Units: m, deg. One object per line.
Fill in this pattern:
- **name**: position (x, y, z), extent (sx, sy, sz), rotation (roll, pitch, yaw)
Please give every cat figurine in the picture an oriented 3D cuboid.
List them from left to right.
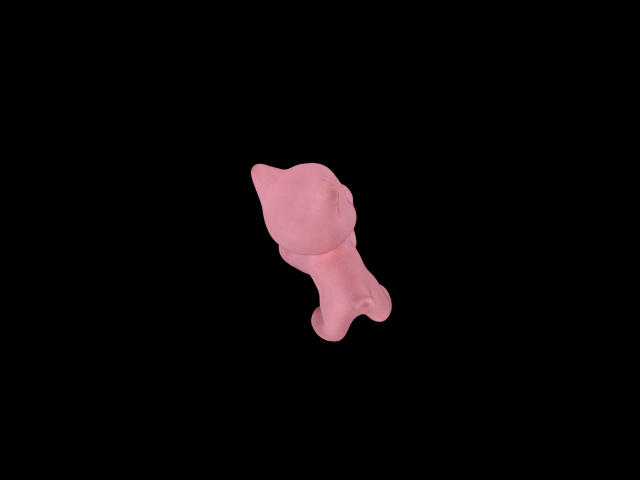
- **cat figurine**: position (0.004, 0.001, 0.400), extent (0.067, 0.118, 0.127), rotation (-27, 76, -7)
